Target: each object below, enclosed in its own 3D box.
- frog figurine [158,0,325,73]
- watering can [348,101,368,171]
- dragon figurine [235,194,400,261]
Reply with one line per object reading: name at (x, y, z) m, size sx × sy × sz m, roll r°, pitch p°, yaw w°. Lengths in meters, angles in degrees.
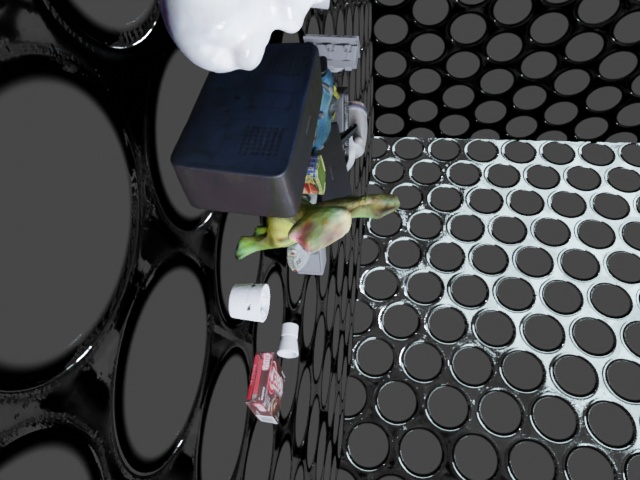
frog figurine at (-0.070, -0.237, 0.509) m, size 0.123 × 0.159 × 0.136 m, roll -37°, pitch 130°, yaw -76°
watering can at (0.106, -0.346, 1.660) m, size 0.344 × 0.104 × 0.226 m, roll 130°, pitch -34°, yaw -78°
dragon figurine at (0.002, -0.040, 0.799) m, size 0.414 × 0.242 × 0.121 m, roll -44°, pitch 131°, yaw -74°
